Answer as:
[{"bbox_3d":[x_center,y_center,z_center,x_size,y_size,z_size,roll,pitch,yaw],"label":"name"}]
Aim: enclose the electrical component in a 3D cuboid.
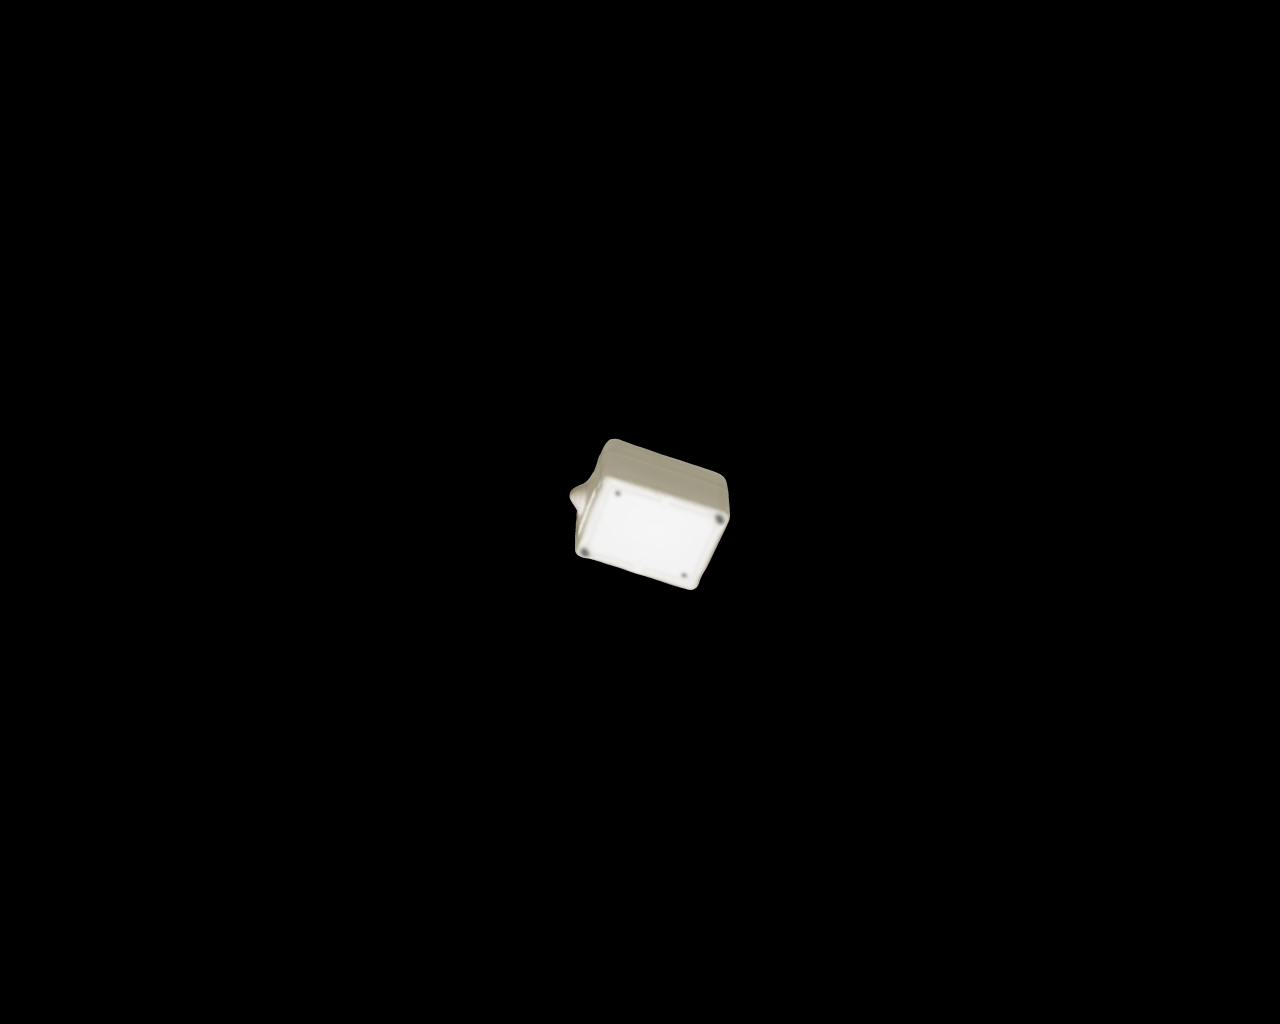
[{"bbox_3d":[0.001,-0.003,0.650,0.096,0.061,0.061,18,29,-10],"label":"electrical component"}]
